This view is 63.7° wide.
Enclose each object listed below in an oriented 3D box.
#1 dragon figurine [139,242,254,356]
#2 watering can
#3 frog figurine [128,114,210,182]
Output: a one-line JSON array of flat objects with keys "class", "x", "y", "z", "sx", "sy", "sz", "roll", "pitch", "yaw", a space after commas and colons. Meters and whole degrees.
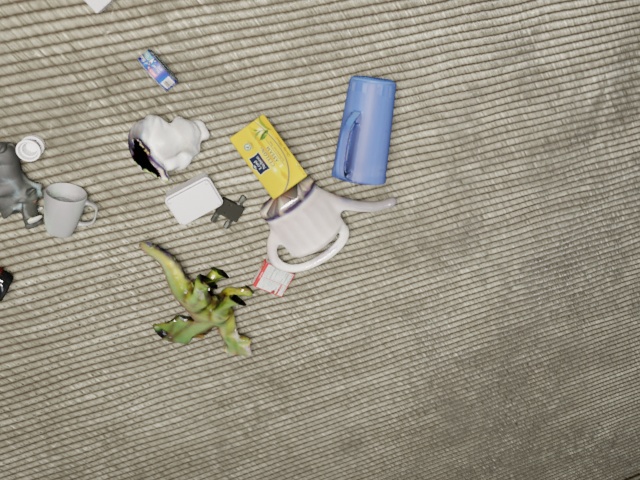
[{"class": "dragon figurine", "x": -0.318, "y": 0.175, "z": 1.275, "sx": 0.406, "sy": 0.125, "sz": 0.240, "roll": 34, "pitch": 108, "yaw": -25}, {"class": "watering can", "x": 0.004, "y": -0.064, "z": 1.264, "sx": 0.347, "sy": 0.106, "sz": 0.221, "roll": -36, "pitch": 117, "yaw": 1}, {"class": "frog figurine", "x": -0.328, "y": -0.217, "z": 1.119, "sx": 0.136, "sy": 0.122, "sz": 0.162, "roll": 51, "pitch": 56, "yaw": -20}]
